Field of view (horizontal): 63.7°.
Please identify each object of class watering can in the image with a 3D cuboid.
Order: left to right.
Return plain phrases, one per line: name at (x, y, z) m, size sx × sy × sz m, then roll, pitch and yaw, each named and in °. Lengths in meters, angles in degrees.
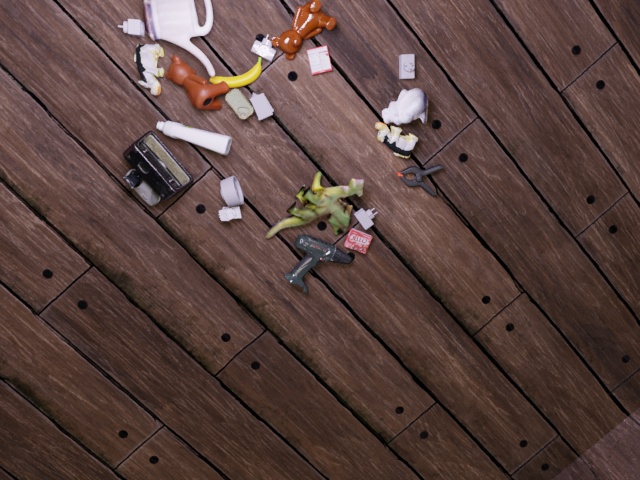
watering can at (-0.462, -0.702, 1.698) m, size 0.224 × 0.104 × 0.348 m, roll -8°, pitch 89°, yaw -5°

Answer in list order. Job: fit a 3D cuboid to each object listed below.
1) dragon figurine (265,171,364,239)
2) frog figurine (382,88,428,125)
dragon figurine at (0.006, -0.096, 1.899) m, size 0.241 × 0.125 × 0.405 m, roll 35°, pitch 113°, yaw -18°
frog figurine at (0.302, -0.476, 1.839) m, size 0.159 × 0.121 × 0.140 m, roll 0°, pitch 70°, yaw 3°
